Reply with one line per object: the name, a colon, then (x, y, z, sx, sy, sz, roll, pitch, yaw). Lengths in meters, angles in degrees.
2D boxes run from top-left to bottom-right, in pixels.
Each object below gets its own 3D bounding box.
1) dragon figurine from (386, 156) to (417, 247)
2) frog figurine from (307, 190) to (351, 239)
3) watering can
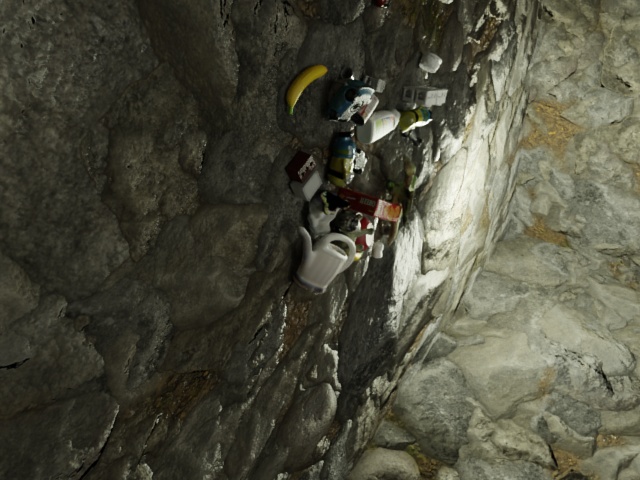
dragon figurine: (0.312, -0.128, 2.006, 0.246, 0.122, 0.405, -74, 171, -73)
frog figurine: (0.005, -0.086, 1.701, 0.156, 0.123, 0.140, -48, 179, 44)
watering can: (-0.012, 0.064, 1.698, 0.345, 0.105, 0.223, 19, 108, -51)
